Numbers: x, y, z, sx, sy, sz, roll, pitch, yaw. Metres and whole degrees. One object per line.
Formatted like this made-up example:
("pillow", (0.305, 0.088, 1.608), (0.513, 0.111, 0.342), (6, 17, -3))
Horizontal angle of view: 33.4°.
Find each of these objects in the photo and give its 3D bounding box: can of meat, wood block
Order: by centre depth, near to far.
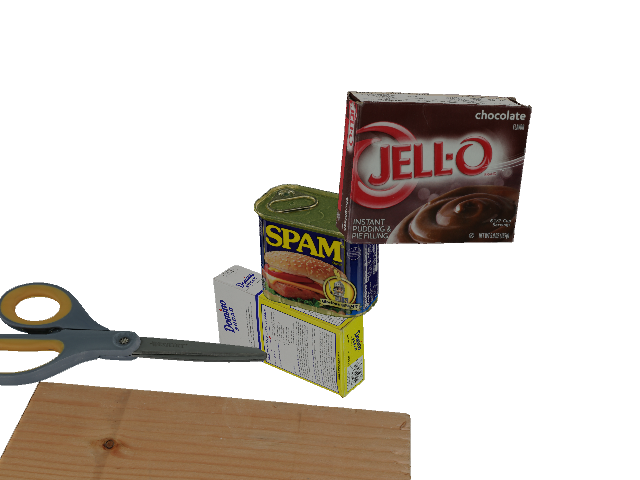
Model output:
("wood block", (-0.058, 0.143, 0.569), (0.206, 0.090, 0.090), (5, 30, 3))
("can of meat", (-0.001, 0.010, 0.865), (0.102, 0.084, 0.057), (13, 33, 23))

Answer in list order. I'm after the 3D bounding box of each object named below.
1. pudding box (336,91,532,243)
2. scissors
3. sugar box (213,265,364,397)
("pudding box", (0.069, -0.046, 0.668), (0.113, 0.090, 0.039), (-1, 22, -14))
("scissors", (-0.141, 0.059, 0.732), (0.201, 0.016, 0.096), (-7, 43, -5))
("sugar box", (-0.035, 0.096, 1.159), (0.176, 0.093, 0.048), (21, 38, 34))
